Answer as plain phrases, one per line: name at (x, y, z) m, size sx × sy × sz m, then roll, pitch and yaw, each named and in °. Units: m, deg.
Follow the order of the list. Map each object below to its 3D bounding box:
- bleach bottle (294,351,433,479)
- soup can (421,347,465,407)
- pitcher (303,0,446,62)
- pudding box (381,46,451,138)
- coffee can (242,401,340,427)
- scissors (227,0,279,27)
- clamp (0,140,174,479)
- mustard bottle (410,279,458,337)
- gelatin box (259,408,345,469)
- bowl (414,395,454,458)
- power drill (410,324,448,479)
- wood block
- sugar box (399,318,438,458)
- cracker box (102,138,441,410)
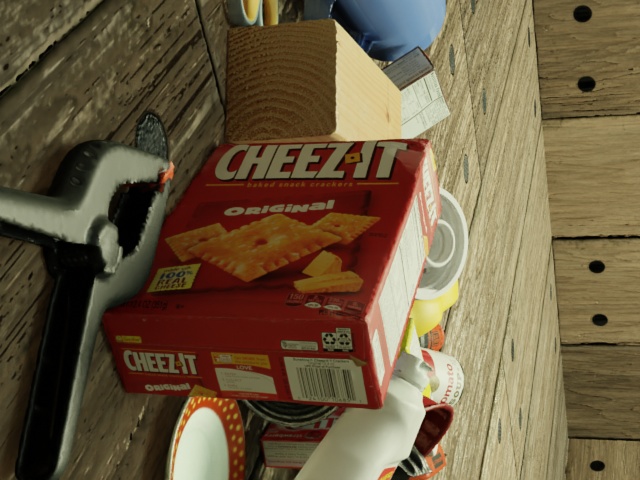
bleach bottle at (0.007, 0.190, 0.764) m, size 0.250 × 0.068 × 0.102 m, roll -58°, pitch 158°, yaw -13°
soup can at (0.098, 0.147, 1.146) m, size 0.102 × 0.069 × 0.068 m, roll 18°, pitch 69°, yaw -40°
pitcher at (0.044, -0.243, 0.987) m, size 0.145 × 0.149 × 0.242 m, roll 61°, pitch 8°, yaw 17°
pudding box at (0.070, -0.131, 1.070) m, size 0.039 × 0.113 × 0.090 m, roll 57°, pitch 1°, yaw 31°
coffee can at (-0.001, 0.083, 0.849) m, size 0.140 × 0.103 × 0.103 m, roll -10°, pitch 99°, yaw -72°
scissors at (-0.045, -0.246, 0.871) m, size 0.096 × 0.016 × 0.201 m, roll 65°, pitch 30°, yaw -56°
clamp at (-0.127, 0.016, 0.568) m, size 0.209 × 0.036 × 0.164 m, roll -54°, pitch 140°, yaw -63°
mustard bottle at (0.083, 0.070, 1.121) m, size 0.191 × 0.096 × 0.058 m, roll -34°, pitch 122°, yaw -69°
gelatin box at (0.004, 0.159, 0.881) m, size 0.073 × 0.089 × 0.030 m, roll -49°, pitch 134°, yaw -64°
bowl at (0.045, 0.187, 0.982) m, size 0.055 × 0.162 × 0.162 m, roll 49°, pitch 1°, yaw 26°
power drill at (0.111, 0.186, 1.267) m, size 0.184 × 0.057 × 0.187 m, roll 6°, pitch 84°, yaw -69°
wood block at (0.002, -0.106, 0.891) m, size 0.206 × 0.090 × 0.091 m, roll 23°, pitch 67°, yaw -70°
sugar box at (0.059, 0.148, 1.048) m, size 0.048 × 0.093 × 0.176 m, roll -72°, pitch 153°, yaw -44°
cracker box at (-0.021, 0.011, 0.692) m, size 0.213 × 0.164 × 0.072 m, roll -66°, pitch 151°, yaw -52°
